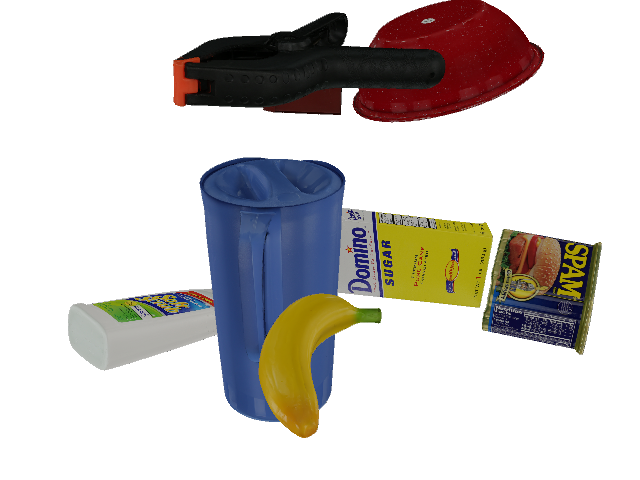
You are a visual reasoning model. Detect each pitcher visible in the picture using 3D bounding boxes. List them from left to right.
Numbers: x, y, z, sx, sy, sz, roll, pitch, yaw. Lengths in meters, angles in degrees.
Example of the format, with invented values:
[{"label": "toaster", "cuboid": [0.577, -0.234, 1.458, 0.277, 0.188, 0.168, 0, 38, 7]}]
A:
[{"label": "pitcher", "cuboid": [-0.045, 0.052, 1.014, 0.149, 0.243, 0.145, -18, 30, -34]}]

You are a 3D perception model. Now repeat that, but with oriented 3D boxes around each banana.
[{"label": "banana", "cuboid": [-0.009, 0.081, 0.789, 0.070, 0.037, 0.197, 6, 23, 16]}]

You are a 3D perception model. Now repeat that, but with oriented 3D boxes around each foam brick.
[{"label": "foam brick", "cuboid": [-0.020, -0.165, 1.163, 0.078, 0.051, 0.053, 0, 11, -17]}]

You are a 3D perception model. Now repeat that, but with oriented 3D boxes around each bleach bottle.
[{"label": "bleach bottle", "cuboid": [-0.196, 0.101, 1.402, 0.250, 0.068, 0.103, -13, 28, -39]}]

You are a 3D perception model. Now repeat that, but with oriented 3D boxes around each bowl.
[{"label": "bowl", "cuboid": [0.097, -0.155, 0.872, 0.162, 0.055, 0.162, -16, 25, 7]}]

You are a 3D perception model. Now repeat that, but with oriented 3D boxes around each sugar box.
[{"label": "sugar box", "cuboid": [0.100, 0.020, 1.213, 0.176, 0.093, 0.048, 5, 22, -3]}]

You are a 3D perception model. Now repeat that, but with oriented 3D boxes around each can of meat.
[{"label": "can of meat", "cuboid": [0.185, 0.039, 0.892, 0.084, 0.057, 0.102, 11, 42, 13]}]

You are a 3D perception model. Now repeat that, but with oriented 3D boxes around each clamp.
[{"label": "clamp", "cuboid": [-0.020, -0.117, 0.684, 0.171, 0.039, 0.120, -8, 23, -25]}]
